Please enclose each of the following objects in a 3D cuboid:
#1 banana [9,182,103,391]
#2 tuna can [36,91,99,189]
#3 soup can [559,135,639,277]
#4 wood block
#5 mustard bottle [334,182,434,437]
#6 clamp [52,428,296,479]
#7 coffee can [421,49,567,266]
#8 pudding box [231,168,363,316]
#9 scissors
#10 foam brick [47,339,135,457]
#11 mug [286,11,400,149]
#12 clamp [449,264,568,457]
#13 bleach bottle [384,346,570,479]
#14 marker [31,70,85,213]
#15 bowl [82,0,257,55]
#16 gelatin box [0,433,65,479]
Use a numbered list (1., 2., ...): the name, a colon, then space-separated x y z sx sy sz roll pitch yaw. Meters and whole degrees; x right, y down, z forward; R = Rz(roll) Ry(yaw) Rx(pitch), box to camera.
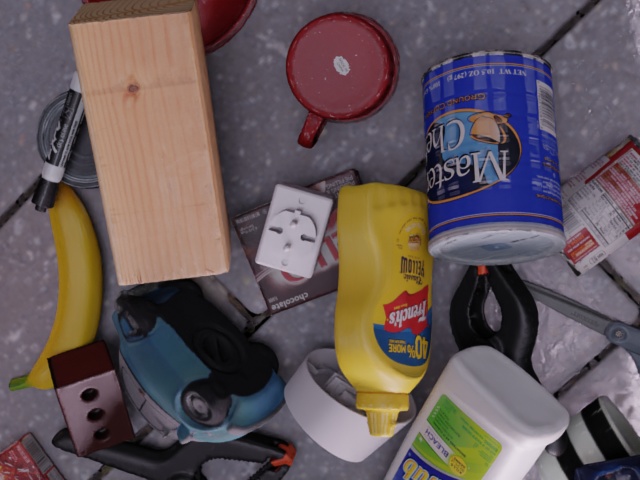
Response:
1. banana: -0.222 0.050 0.925 0.069 0.037 0.198 15 100 1
2. tuna can: -0.195 -0.086 0.904 0.086 0.033 0.086 1 98 6
3. soup can: 0.227 -0.026 0.853 0.102 0.068 0.068 -38 93 10
4. wood block: -0.127 -0.079 0.834 0.091 0.090 0.206 -6 112 -1
5. mustard bottle: 0.051 0.056 0.830 0.058 0.096 0.191 -3 81 37
6. clamp: -0.119 0.227 0.942 0.210 0.036 0.164 -12 101 9
7. coffee can: 0.131 -0.060 0.816 0.103 0.103 0.140 -3 75 6
8. pudding box: -0.006 0.001 0.895 0.113 0.039 0.090 -21 95 8
9. scissors: 0.252 0.098 0.895 0.202 0.016 0.096 11 100 4
10. foam brick: -0.195 0.135 0.908 0.053 0.051 0.078 -18 122 -13
11. mug: 0.011 -0.127 0.853 0.093 0.081 0.117 29 100 1
12. clamp: 0.137 0.097 0.887 0.120 0.039 0.171 -12 83 34
13. bleach bottle: 0.101 0.210 0.873 0.103 0.067 0.251 43 125 31
14. marker: -0.212 -0.080 0.878 0.020 0.020 0.121 22 100 2
15. bowl: -0.129 -0.226 0.866 0.162 0.055 0.162 1 98 5
16. gelatin box: -0.268 0.231 0.960 0.073 0.030 0.089 -35 93 10
